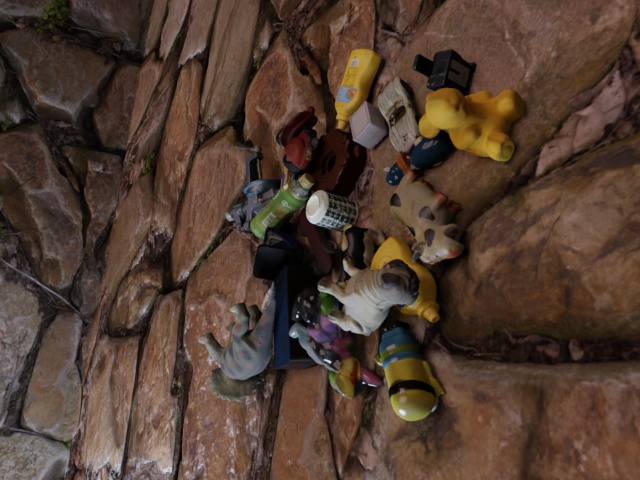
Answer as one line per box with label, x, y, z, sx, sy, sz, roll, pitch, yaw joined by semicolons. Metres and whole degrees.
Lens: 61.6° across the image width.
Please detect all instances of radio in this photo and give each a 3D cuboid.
radio;-0.061;0.185;1.260;0.131;0.073;0.229;129;143;-58

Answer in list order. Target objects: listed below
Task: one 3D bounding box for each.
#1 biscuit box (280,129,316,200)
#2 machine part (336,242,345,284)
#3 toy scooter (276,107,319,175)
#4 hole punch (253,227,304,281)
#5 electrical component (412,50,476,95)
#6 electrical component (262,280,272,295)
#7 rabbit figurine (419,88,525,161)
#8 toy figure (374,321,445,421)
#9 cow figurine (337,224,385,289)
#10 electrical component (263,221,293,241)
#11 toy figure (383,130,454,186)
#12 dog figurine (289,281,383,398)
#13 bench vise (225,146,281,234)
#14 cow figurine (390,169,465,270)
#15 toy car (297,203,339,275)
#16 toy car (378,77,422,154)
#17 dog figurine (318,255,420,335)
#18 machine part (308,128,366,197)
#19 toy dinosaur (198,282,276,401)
biscuit box;-0.057;-0.203;1.429;0.059;0.062;0.202;-13;68;50
machine part;0.056;0.074;1.199;0.084;0.039;0.138;-1;79;62
toy scooter;-0.046;-0.255;1.336;0.135;0.075;0.184;-47;42;24
hole punch;-0.102;0.039;1.352;0.092;0.116;0.142;-86;10;-56
electrical component;0.237;-0.322;1.026;0.048;0.119;0.074;13;86;55
electrical component;-0.124;0.109;1.440;0.094;0.021;0.063;-44;45;37
rabbit figurine;0.246;-0.220;0.932;0.163;0.173;0.121;28;105;50
toy figure;0.150;0.234;0.967;0.082;0.089;0.180;-49;45;43
cow figurine;0.078;0.054;1.123;0.068;0.098;0.167;-5;73;46
electrical component;-0.113;-0.024;1.454;0.102;0.045;0.078;-44;47;35
toy figure;0.195;-0.158;1.073;0.154;0.058;0.064;-35;74;38
dog figurine;0.038;0.212;1.090;0.219;0.108;0.191;47;140;39
bench vise;-0.181;-0.143;1.511;0.224;0.129;0.240;-20;72;44
cow figurine;0.197;-0.033;1.005;0.127;0.085;0.195;-55;42;16
toy car;-0.003;-0.004;1.291;0.202;0.053;0.089;63;142;42
toy car;0.172;-0.267;1.147;0.073;0.056;0.202;-43;47;37
dog figurine;0.111;0.117;0.981;0.191;0.172;0.121;6;49;49
machine part;0.033;-0.183;1.306;0.179;0.056;0.179;-25;58;49
toy dinosaur;-0.178;0.269;1.308;0.192;0.131;0.404;60;140;14
